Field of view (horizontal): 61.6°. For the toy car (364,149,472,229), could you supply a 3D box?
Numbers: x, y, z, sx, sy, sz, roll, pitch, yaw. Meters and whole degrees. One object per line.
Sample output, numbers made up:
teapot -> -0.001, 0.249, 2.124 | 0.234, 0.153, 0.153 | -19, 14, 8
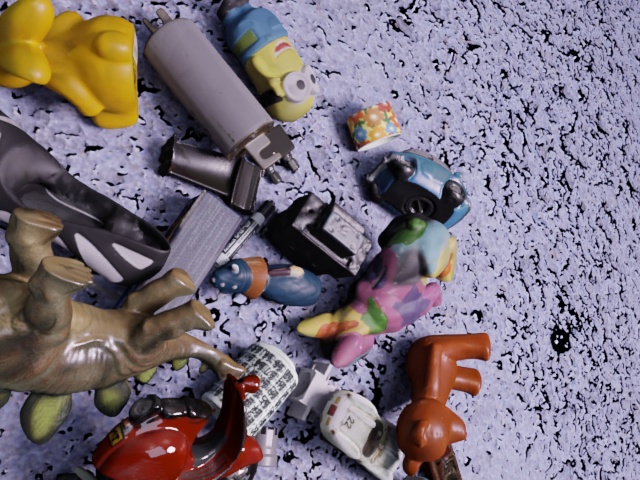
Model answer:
toy car -> 0.153, -0.088, 0.841 | 0.161, 0.109, 0.103 | 30, 46, -12

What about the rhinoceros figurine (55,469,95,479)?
rhinoceros figurine -> -0.247, 0.337, 0.557 | 0.112, 0.073, 0.190 | -16, 89, -42

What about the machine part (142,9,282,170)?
machine part -> -0.138, -0.186, 0.672 | 0.079, 0.079, 0.243 | -38, 90, -29

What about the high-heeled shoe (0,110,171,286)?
high-heeled shoe -> -0.262, -0.055, 0.556 | 0.248, 0.145, 0.086 | 64, 26, -20

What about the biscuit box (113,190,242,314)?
biscuit box -> -0.176, 0.038, 0.644 | 0.062, 0.059, 0.202 | 39, 65, -21

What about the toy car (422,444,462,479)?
toy car -> 0.190, 0.356, 0.816 | 0.089, 0.053, 0.202 | -16, 90, -34

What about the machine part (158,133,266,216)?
machine part -> -0.140, -0.085, 0.698 | 0.139, 0.039, 0.084 | 23, 78, -27

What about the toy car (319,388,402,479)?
toy car -> 0.065, 0.268, 0.728 | 0.201, 0.056, 0.073 | 49, 60, -39

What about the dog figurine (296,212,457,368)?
dog figurine -> 0.075, 0.077, 0.731 | 0.219, 0.191, 0.109 | -30, 54, -32

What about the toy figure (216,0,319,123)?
toy figure -> -0.071, -0.248, 0.739 | 0.082, 0.089, 0.180 | -38, 93, -17

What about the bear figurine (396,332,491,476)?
bear figurine -> 0.174, 0.225, 0.750 | 0.132, 0.120, 0.196 | 5, 34, 6

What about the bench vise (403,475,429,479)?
bench vise -> 0.106, 0.429, 0.690 | 0.223, 0.129, 0.240 | -12, 97, -71

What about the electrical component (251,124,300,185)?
electrical component -> -0.071, -0.128, 0.753 | 0.063, 0.021, 0.094 | -39, 103, -28

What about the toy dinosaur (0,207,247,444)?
toy dinosaur -> -0.265, 0.082, 0.473 | 0.471, 0.105, 0.198 | 28, 103, -37

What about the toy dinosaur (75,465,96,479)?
toy dinosaur -> -0.095, 0.371, 0.602 | 0.131, 0.192, 0.405 | -37, 87, -1

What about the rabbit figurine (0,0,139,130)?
rabbit figurine -> -0.287, -0.189, 0.577 | 0.173, 0.162, 0.121 | 4, 97, -11

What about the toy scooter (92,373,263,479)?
toy scooter -> -0.127, 0.194, 0.549 | 0.184, 0.075, 0.135 | 16, 103, -36

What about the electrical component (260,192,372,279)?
electrical component -> -0.001, -0.002, 0.709 | 0.115, 0.134, 0.058 | 36, 66, -19

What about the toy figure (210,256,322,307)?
toy figure -> -0.072, 0.055, 0.703 | 0.154, 0.058, 0.064 | 15, 97, -31
